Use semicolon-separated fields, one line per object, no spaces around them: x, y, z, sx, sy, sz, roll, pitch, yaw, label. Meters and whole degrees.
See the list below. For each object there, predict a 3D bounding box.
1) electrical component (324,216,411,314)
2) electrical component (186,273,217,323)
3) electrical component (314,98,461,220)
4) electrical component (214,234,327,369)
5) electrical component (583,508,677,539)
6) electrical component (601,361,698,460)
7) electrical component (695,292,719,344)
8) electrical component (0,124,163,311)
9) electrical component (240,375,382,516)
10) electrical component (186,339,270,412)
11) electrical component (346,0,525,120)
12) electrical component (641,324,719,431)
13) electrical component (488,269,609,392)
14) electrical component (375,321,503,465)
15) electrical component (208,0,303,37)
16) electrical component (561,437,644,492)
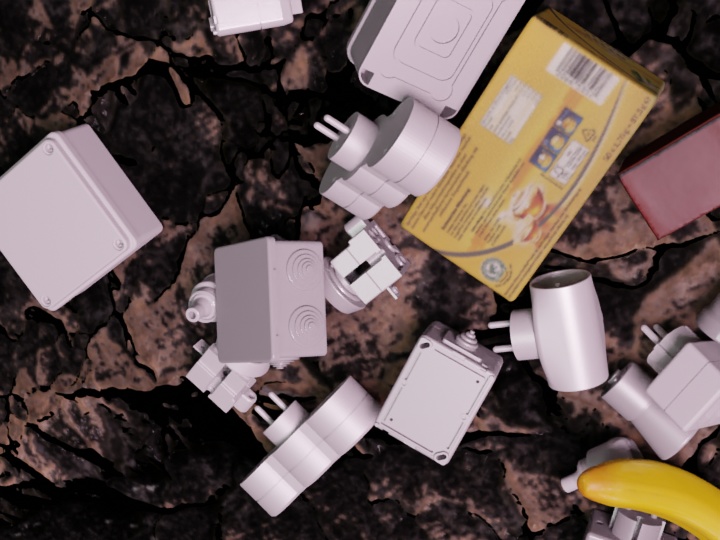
0.000;0.000;0.798;0.055;0.048;0.066;-39;92;18;electrical component
-0.117;0.025;0.837;0.035;0.061;0.035;6;110;17;electrical component
0.003;-0.081;0.721;0.074;0.052;0.138;31;162;-16;electrical component
-0.066;0.023;0.794;0.100;0.048;0.099;-8;83;57;electrical component
0.202;0.195;0.793;0.066;0.047;0.076;17;105;13;electrical component
0.204;0.097;0.762;0.065;0.044;0.044;42;116;7;electrical component
0.255;0.027;0.721;0.040;0.040;0.046;32;109;6;electrical component
-0.234;-0.042;0.858;0.109;0.056;0.108;-34;95;26;electrical component
-0.052;0.129;0.855;0.074;0.052;0.138;45;116;1;electrical component
-0.101;0.075;0.859;0.066;0.048;0.055;42;124;2;electrical component
0.049;-0.167;0.702;0.078;0.057;0.113;20;117;-21;electrical component
0.223;0.064;0.735;0.076;0.066;0.047;50;120;30;electrical component
0.131;0.044;0.767;0.079;0.044;0.077;-7;105;22;electrical component
0.063;0.083;0.799;0.062;0.061;0.096;29;107;8;electrical component
-0.077;-0.197;0.738;0.061;0.096;0.061;-11;106;-6;electrical component
0.177;0.148;0.792;0.061;0.035;0.035;-31;96;28;electrical component
